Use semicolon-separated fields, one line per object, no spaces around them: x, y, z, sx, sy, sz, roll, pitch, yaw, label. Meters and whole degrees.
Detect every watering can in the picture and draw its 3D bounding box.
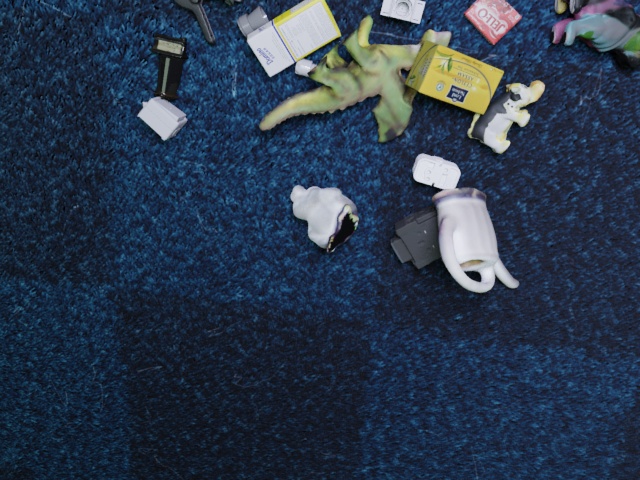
0.341;0.006;1.125;0.103;0.346;0.227;-19;70;36;watering can

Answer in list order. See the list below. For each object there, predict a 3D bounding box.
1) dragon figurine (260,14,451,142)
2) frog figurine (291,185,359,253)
0.094;-0.304;1.075;0.407;0.124;0.240;-42;109;12;dragon figurine
0.004;-0.060;1.189;0.161;0.124;0.134;33;125;32;frog figurine
